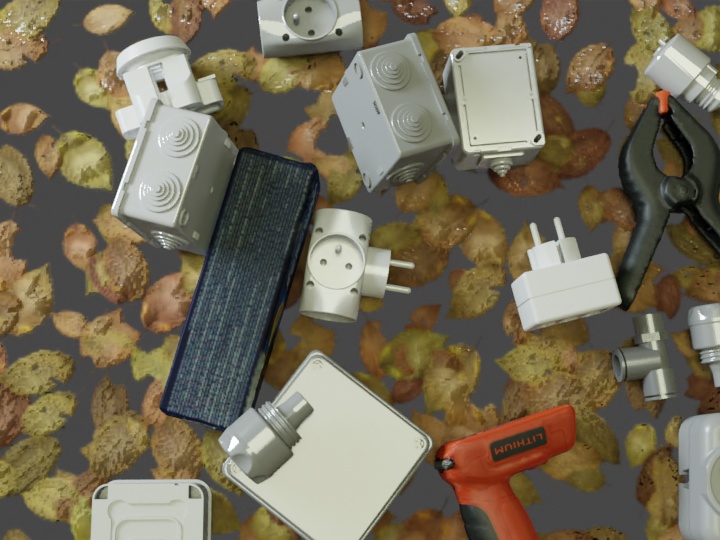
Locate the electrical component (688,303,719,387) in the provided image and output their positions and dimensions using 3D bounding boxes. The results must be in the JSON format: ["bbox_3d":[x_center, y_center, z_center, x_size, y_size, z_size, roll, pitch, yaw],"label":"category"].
[{"bbox_3d":[0.266,0.056,0.802,0.035,0.035,0.061,-7,83,-4],"label":"electrical component"}]

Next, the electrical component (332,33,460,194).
[{"bbox_3d":[0.023,-0.111,0.789,0.048,0.100,0.099,-18,81,-19],"label":"electrical component"}]

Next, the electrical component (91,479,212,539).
[{"bbox_3d":[-0.144,0.202,0.743,0.078,0.057,0.113,0,80,-3],"label":"electrical component"}]

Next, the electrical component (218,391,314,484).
[{"bbox_3d":[-0.059,0.107,0.713,0.062,0.043,0.043,-42,84,-10],"label":"electrical component"}]

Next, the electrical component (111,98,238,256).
[{"bbox_3d":[-0.127,-0.063,0.772,0.048,0.099,0.099,14,79,13],"label":"electrical component"}]

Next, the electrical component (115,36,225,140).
[{"bbox_3d":[-0.148,-0.138,0.805,0.078,0.058,0.057,-20,84,-6],"label":"electrical component"}]

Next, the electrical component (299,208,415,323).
[{"bbox_3d":[0.000,0.000,0.793,0.079,0.044,0.077,9,79,-1],"label":"electrical component"}]

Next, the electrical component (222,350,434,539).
[{"bbox_3d":[-0.023,0.132,0.762,0.109,0.056,0.108,37,80,4],"label":"electrical component"}]

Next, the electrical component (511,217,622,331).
[{"bbox_3d":[0.147,-0.001,0.800,0.066,0.047,0.076,-13,81,-5],"label":"electrical component"}]

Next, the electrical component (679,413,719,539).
[{"bbox_3d":[0.265,0.152,0.772,0.054,0.059,0.095,4,80,-2],"label":"electrical component"}]

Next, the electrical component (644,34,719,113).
[{"bbox_3d":[0.258,-0.148,0.836,0.078,0.040,0.040,41,80,5],"label":"electrical component"}]

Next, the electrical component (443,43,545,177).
[{"bbox_3d":[0.100,-0.114,0.811,0.062,0.061,0.096,-5,80,-4],"label":"electrical component"}]

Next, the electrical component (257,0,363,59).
[{"bbox_3d":[-0.041,-0.205,0.829,0.077,0.044,0.079,-7,80,-4],"label":"electrical component"}]
